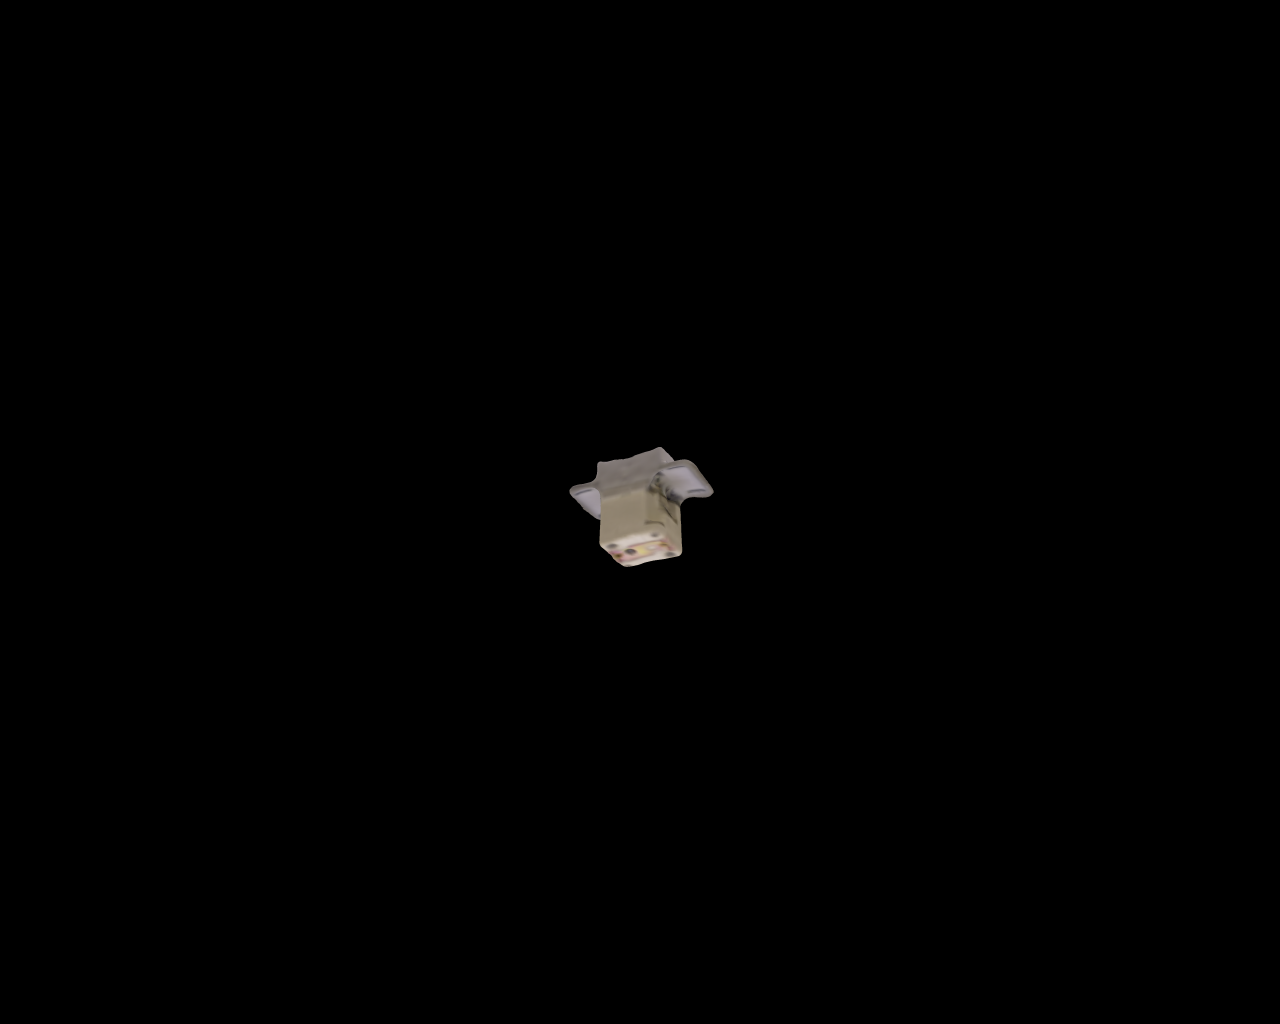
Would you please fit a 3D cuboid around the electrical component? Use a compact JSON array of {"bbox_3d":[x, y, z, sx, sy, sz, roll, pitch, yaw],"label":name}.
[{"bbox_3d":[0.001,-0.003,0.650,0.081,0.064,0.042,-13,-32,22],"label":"electrical component"}]
